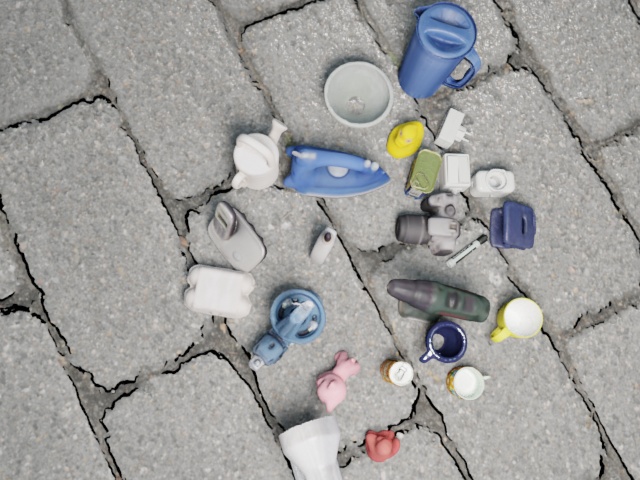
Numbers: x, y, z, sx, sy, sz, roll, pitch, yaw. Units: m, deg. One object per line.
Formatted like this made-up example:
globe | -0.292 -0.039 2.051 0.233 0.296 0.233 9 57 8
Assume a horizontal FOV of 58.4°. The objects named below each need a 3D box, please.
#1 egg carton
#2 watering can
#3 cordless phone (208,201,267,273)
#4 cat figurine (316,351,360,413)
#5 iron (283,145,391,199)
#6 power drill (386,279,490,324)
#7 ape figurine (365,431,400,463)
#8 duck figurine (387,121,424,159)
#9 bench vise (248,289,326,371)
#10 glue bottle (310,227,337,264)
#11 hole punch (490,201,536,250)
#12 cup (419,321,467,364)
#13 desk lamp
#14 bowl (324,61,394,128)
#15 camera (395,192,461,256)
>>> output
egg carton | -0.222 0.115 1.267 0.150 0.069 0.107 9 79 -4
watering can | -0.138 -0.192 1.267 0.101 0.194 0.173 14 79 -2
cordless phone | -0.180 -0.010 1.235 0.094 0.185 0.147 -41 85 -11
cat figurine | 0.037 0.304 1.234 0.067 0.117 0.128 38 79 2
iron | 0.048 -0.167 1.307 0.258 0.141 0.119 4 79 -5
power drill | 0.237 0.133 1.237 0.229 0.208 0.076 11 79 -3
ape figurine | 0.134 0.443 1.231 0.078 0.092 0.076 36 79 2
duck figurine | 0.210 -0.250 1.366 0.105 0.086 0.077 -44 86 -11
bench vise | -0.059 0.192 1.193 0.121 0.219 0.207 24 78 0
glue bottle | 0.012 0.004 1.257 0.037 0.173 0.078 26 78 0
hole punch | 0.462 -0.034 1.349 0.101 0.091 0.109 4 79 -4
cup | 0.262 0.237 1.279 0.118 0.095 0.091 -36 85 -10
desk lamp | -0.003 0.455 1.154 0.118 0.213 0.203 -17 82 -8
bowl | 0.089 -0.337 1.376 0.167 0.074 0.167 1 80 -5
camera | 0.249 -0.041 1.325 0.137 0.100 0.143 4 79 -5
